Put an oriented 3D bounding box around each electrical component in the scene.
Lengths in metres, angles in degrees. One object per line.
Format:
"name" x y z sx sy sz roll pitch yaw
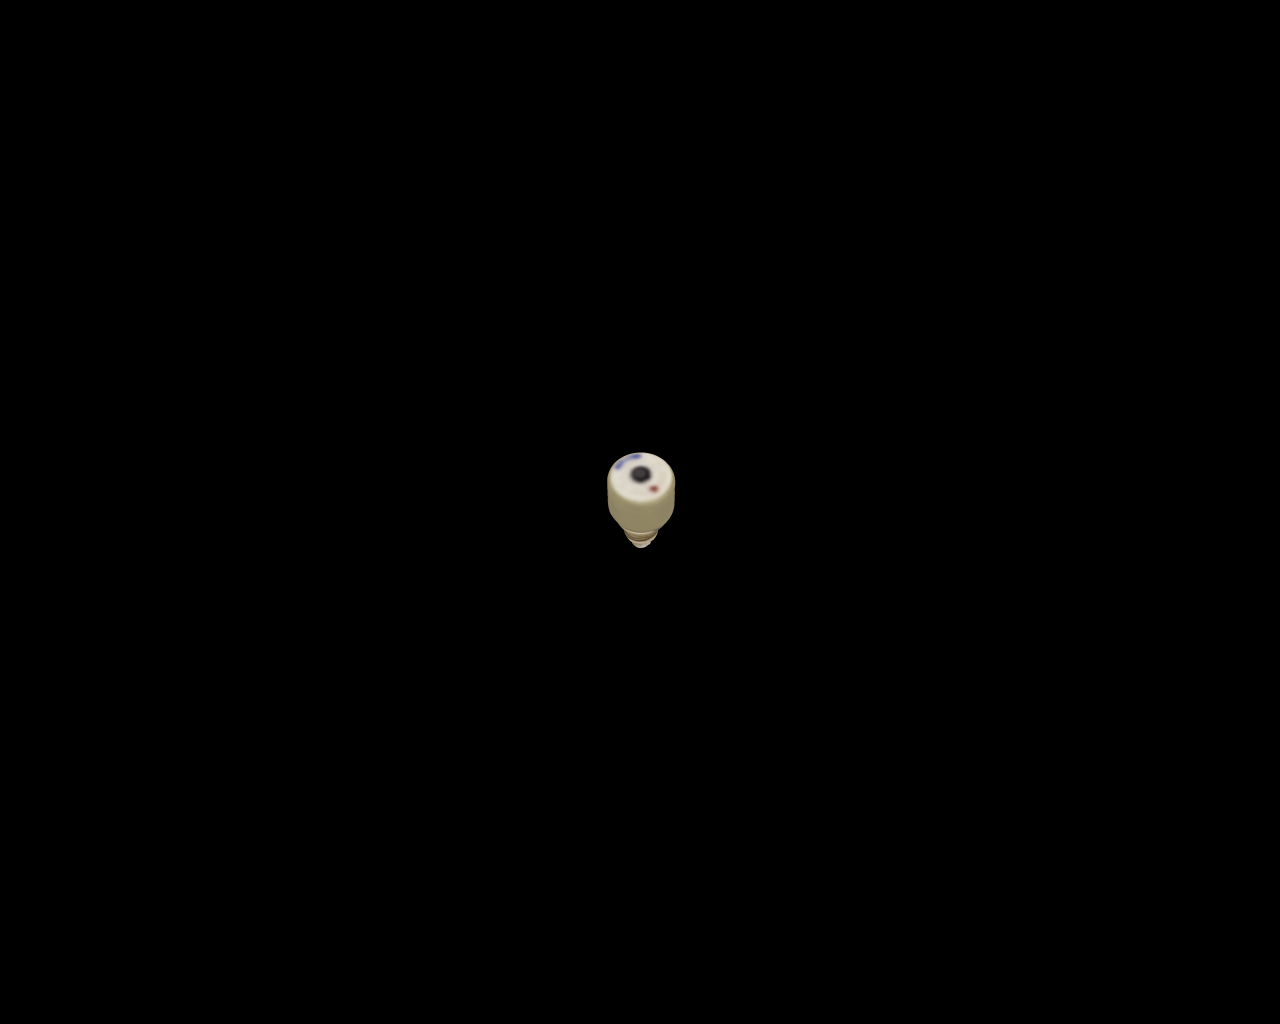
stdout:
"electrical component" 0.001 -0.003 0.650 0.040 0.040 0.078 0 -34 0
